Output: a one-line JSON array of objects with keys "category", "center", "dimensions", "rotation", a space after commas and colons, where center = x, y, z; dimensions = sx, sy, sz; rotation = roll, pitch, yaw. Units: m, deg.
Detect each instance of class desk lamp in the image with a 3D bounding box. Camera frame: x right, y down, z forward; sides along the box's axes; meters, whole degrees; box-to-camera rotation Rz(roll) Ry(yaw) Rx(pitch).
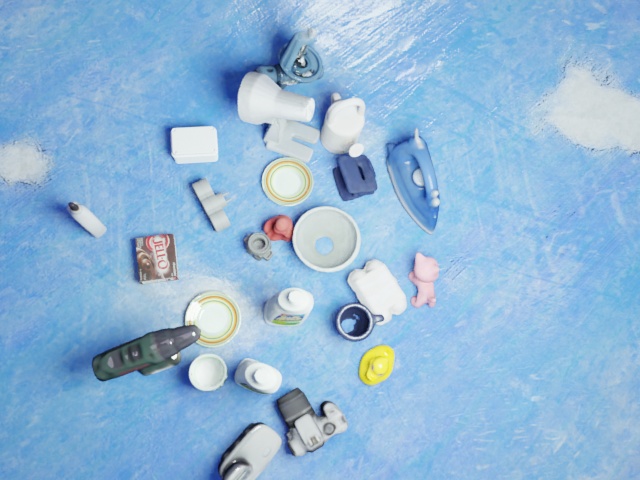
[{"category": "desk lamp", "center": [-0.096, -0.306, 1.408], "dimensions": [0.203, 0.213, 0.118], "rotation": [19, 74, -2]}]

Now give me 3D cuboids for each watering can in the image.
[{"category": "watering can", "center": [0.065, -0.292, 1.435], "dimensions": [0.101, 0.194, 0.173], "rotation": [-38, 83, -14]}]

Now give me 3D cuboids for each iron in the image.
[{"category": "iron", "center": [0.261, -0.152, 1.450], "dimensions": [0.119, 0.141, 0.258], "rotation": [-16, 78, -11]}]

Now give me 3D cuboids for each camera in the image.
[{"category": "camera", "center": [-0.026, 0.399, 1.293], "dimensions": [0.143, 0.100, 0.137], "rotation": [-28, 81, -13]}]

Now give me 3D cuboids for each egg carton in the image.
[{"category": "egg carton", "center": [0.141, 0.126, 1.401], "dimensions": [0.107, 0.069, 0.150], "rotation": [-31, 81, -14]}]

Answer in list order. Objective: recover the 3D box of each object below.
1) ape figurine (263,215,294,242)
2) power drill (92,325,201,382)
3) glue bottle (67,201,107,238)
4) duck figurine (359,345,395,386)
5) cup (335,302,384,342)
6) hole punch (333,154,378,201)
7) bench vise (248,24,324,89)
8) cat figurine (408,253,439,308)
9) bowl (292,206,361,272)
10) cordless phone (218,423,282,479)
[{"category": "ape figurine", "center": [-0.096, -0.031, 1.400], "dimensions": [0.078, 0.092, 0.076], "rotation": [38, 74, 4]}, {"category": "power drill", "center": [-0.360, 0.242, 1.236], "dimensions": [0.230, 0.208, 0.075], "rotation": [-20, 78, -11]}, {"category": "glue bottle", "center": [-0.543, -0.057, 1.308], "dimensions": [0.078, 0.173, 0.037], "rotation": [38, 74, 4]}, {"category": "duck figurine", "center": [0.140, 0.293, 1.349], "dimensions": [0.077, 0.086, 0.105], "rotation": [39, 74, 4]}, {"category": "cup", "center": [0.089, 0.197, 1.363], "dimensions": [0.118, 0.095, 0.091], "rotation": [-8, 77, -9]}, {"category": "hole punch", "center": [0.093, -0.166, 1.459], "dimensions": [0.101, 0.091, 0.108], "rotation": [-16, 78, -11]}, {"category": "bench vise", "center": [-0.076, -0.440, 1.442], "dimensions": [0.208, 0.219, 0.121], "rotation": [-38, 83, -14]}, {"category": "cat figurine", "center": [0.261, 0.097, 1.398], "dimensions": [0.067, 0.117, 0.128], "rotation": [-5, 76, -8]}, {"category": "bowl", "center": [0.013, 0.005, 1.413], "dimensions": [0.167, 0.074, 0.167], "rotation": [2, 75, -7]}, {"category": "cordless phone", "center": [-0.150, 0.463, 1.217], "dimensions": [0.094, 0.185, 0.148], "rotation": [38, 74, 4]}]
